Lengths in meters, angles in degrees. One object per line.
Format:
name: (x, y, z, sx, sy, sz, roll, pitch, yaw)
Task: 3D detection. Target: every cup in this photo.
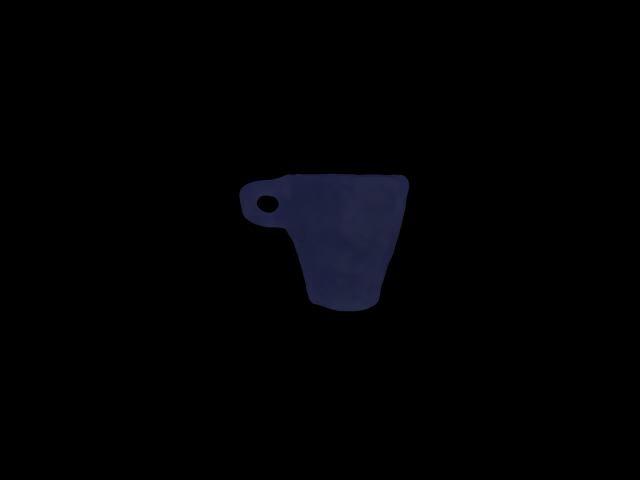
cup: (0.004, 0.001, 0.400, 0.118, 0.095, 0.091, -2, 7, -13)
